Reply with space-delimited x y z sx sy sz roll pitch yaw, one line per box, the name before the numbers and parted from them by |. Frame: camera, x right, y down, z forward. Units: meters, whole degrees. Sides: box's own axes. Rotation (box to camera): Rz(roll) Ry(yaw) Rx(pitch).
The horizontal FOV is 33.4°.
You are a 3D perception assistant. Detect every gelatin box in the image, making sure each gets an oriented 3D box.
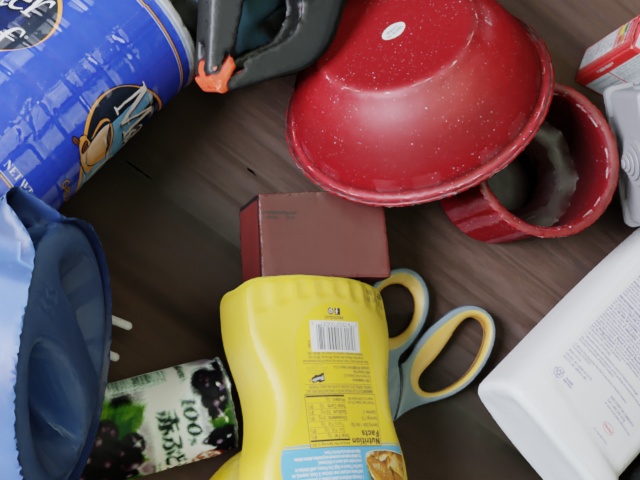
gelatin box | 0.224 -0.106 0.695 0.089 0.073 0.030 26 76 -9

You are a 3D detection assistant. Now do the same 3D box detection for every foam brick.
foam brick | -0.004 0.001 0.631 0.078 0.051 0.053 -1 82 -15

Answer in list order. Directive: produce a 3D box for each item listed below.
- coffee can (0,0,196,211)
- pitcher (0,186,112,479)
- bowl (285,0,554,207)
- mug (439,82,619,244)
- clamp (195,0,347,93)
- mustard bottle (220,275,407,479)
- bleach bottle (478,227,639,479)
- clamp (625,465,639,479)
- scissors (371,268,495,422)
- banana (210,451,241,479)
coffee can | -0.148 -0.078 0.568 0.103 0.103 0.140 43 67 -6
pitcher | -0.228 0.059 0.504 0.243 0.145 0.149 3 71 6
bowl | 0.049 -0.099 0.608 0.162 0.055 0.162 -11 52 13
mug | 0.110 -0.046 0.651 0.117 0.082 0.093 22 78 -11
clamp | -0.016 -0.156 0.572 0.171 0.039 0.120 -47 105 -14
mustard bottle | 0.001 0.117 0.575 0.096 0.058 0.191 7 67 -36
bleach bottle | 0.219 0.046 0.678 0.250 0.068 0.102 -40 93 -18
clamp | 0.268 0.174 0.666 0.209 0.036 0.164 -7 78 -27
scissors | 0.021 0.096 0.643 0.201 0.016 0.096 -38 91 -16
banana | -0.053 0.191 0.595 0.069 0.037 0.198 23 80 4
